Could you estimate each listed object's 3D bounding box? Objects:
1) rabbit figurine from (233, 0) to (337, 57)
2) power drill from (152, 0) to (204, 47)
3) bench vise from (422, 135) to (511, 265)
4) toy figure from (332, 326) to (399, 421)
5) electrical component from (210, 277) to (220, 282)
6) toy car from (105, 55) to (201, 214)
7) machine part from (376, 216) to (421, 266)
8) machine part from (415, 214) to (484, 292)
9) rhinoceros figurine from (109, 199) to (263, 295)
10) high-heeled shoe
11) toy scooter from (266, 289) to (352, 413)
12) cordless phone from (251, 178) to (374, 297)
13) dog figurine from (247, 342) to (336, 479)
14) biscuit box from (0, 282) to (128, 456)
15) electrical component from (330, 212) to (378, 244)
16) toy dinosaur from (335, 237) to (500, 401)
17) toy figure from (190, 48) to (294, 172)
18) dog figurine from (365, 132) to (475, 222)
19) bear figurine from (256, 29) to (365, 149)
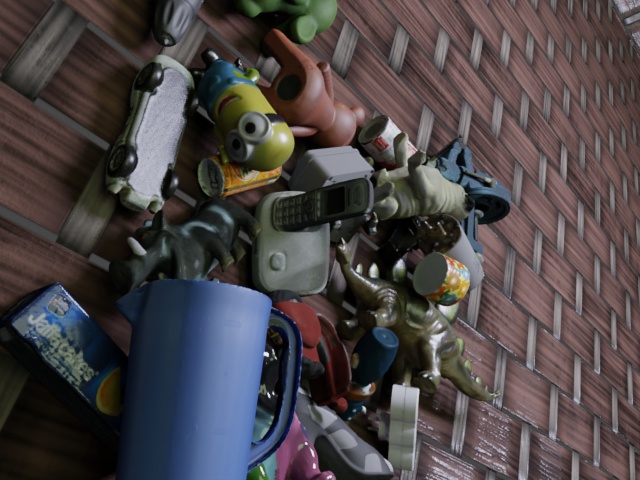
[{"bbox_3d":[-0.040,-0.361,0.807,0.170,0.121,0.159,16,75,-38],"label":"rabbit figurine"},{"bbox_3d":[-0.114,-0.358,0.682,0.086,0.207,0.232,39,42,-51],"label":"power drill"},{"bbox_3d":[0.288,-0.069,1.055,0.223,0.129,0.240,27,57,-34],"label":"bench vise"},{"bbox_3d":[0.061,0.193,0.766,0.064,0.154,0.058,24,25,-5],"label":"toy figure"},{"bbox_3d":[-0.155,0.076,0.645,0.063,0.021,0.094,42,53,-28],"label":"electrical component"},{"bbox_3d":[-0.197,-0.127,0.637,0.073,0.056,0.201,30,61,-43],"label":"toy car"},{"bbox_3d":[0.150,-0.005,0.957,0.139,0.039,0.084,-39,111,-45],"label":"machine part"},{"bbox_3d":[0.228,0.027,0.930,0.243,0.079,0.079,46,49,-50],"label":"machine part"},{"bbox_3d":[-0.151,0.007,0.616,0.112,0.073,0.190,45,40,3],"label":"rhinoceros figurine"},{"bbox_3d":[0.019,0.275,0.752,0.248,0.086,0.145,38,21,-52],"label":"high-heeled shoe"},{"bbox_3d":[-0.012,0.148,0.689,0.183,0.075,0.135,42,22,-47],"label":"toy scooter"},{"bbox_3d":[-0.002,-0.002,0.703,0.088,0.184,0.146,18,66,-45],"label":"cordless phone"},{"bbox_3d":[-0.088,0.221,0.625,0.108,0.191,0.219,-1,46,-42],"label":"dog figurine"},{"bbox_3d":[-0.225,0.137,0.533,0.202,0.063,0.059,55,46,-19],"label":"biscuit box"},{"bbox_3d":[0.040,-0.026,0.820,0.102,0.078,0.045,18,25,-45],"label":"electrical component"},{"bbox_3d":[0.168,0.158,0.883,0.470,0.105,0.198,51,48,-23],"label":"toy dinosaur"},{"bbox_3d":[-0.099,-0.166,0.688,0.089,0.082,0.180,-11,55,-38],"label":"toy figure"},{"bbox_3d":[0.154,-0.060,0.913,0.190,0.172,0.121,43,24,-35],"label":"dog figurine"},{"bbox_3d":[-0.019,-0.203,0.806,0.132,0.120,0.195,39,9,20],"label":"bear figurine"}]
